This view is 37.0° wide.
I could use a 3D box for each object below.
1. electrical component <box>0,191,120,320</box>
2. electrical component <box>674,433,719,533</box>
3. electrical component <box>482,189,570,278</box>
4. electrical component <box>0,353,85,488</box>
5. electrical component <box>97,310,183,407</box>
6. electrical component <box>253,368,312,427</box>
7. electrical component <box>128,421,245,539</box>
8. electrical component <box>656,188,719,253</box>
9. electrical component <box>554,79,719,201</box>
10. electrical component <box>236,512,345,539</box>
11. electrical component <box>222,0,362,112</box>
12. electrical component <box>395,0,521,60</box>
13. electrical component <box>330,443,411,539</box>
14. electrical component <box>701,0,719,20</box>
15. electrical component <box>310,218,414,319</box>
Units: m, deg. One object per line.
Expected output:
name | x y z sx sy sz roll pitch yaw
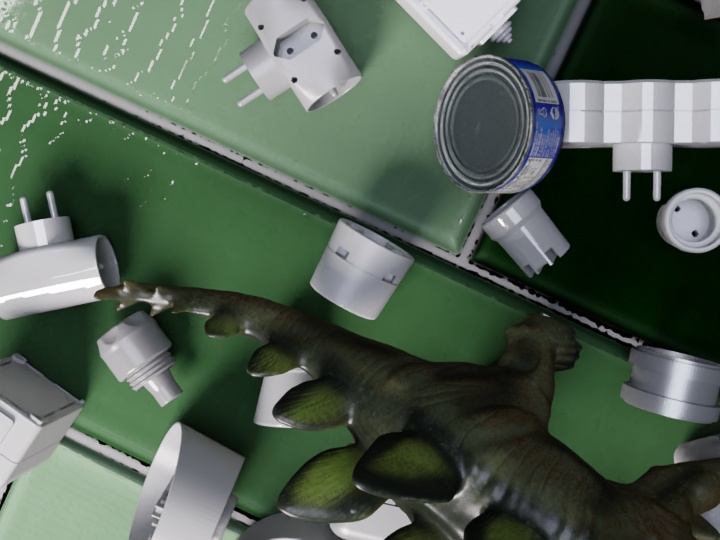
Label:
electrical component | -0.210 -0.013 0.723 0.077 0.043 0.079 -12 91 6
electrical component | 0.237 0.154 0.682 0.059 0.054 0.095 -15 90 5
electrical component | 0.108 -0.023 0.696 0.040 0.040 0.046 -39 93 5
electrical component | -0.235 0.101 0.702 0.062 0.096 0.061 35 95 3
electrical component | -0.144 0.062 0.719 0.043 0.043 0.062 -36 90 5
electrical component | -0.047 0.070 0.713 0.044 0.044 0.065 2 87 5
electrical component | -0.116 0.153 0.695 0.064 0.099 0.099 23 94 -2
electrical component | 0.210 -0.031 0.683 0.040 0.046 0.040 0 92 5
electrical component | 0.179 -0.080 0.681 0.138 0.052 0.073 0 92 6
electrical component | -0.045 0.219 0.706 0.108 0.060 0.108 0 92 5
electrical component | -0.052 -0.137 0.704 0.079 0.043 0.077 -32 89 5
electrical component | 0.062 -0.179 0.688 0.096 0.061 0.062 45 95 -5
electrical component | 0.031 0.154 0.701 0.095 0.054 0.059 12 93 5
electrical component | 0.243 -0.238 0.640 0.089 0.062 0.150 -6 77 17
electrical component | 0.000 0.000 0.699 0.055 0.055 0.047 30 98 4
